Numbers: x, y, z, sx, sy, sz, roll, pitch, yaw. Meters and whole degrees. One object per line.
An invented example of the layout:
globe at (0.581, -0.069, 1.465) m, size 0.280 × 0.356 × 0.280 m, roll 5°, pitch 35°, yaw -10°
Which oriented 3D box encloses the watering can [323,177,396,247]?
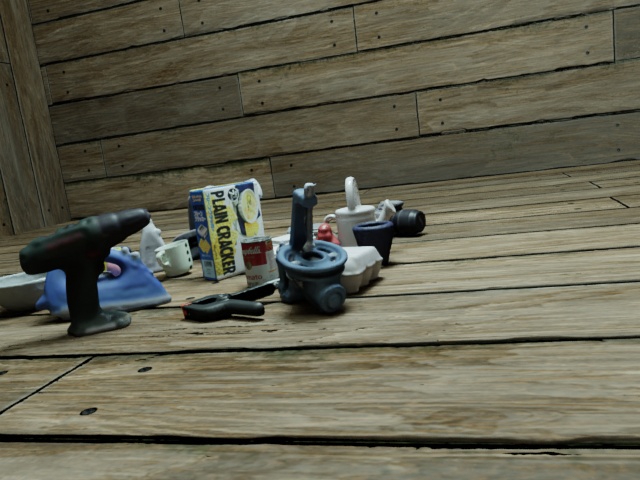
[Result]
watering can at (0.096, -0.060, 1.407) m, size 0.173 × 0.194 × 0.101 m, roll -9°, pitch 10°, yaw -6°

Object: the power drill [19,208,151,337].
power drill at (-0.409, 0.059, 1.041) m, size 0.230 × 0.208 × 0.075 m, roll -10°, pitch 10°, yaw -16°

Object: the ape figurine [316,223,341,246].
ape figurine at (0.013, 0.005, 1.397) m, size 0.077 × 0.092 × 0.076 m, roll -2°, pitch 11°, yaw 28°

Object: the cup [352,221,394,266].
cup at (0.126, 0.007, 1.284) m, size 0.091 × 0.095 × 0.118 m, roll -4°, pitch 10°, yaw 21°

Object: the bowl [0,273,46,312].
bowl at (-0.659, 0.119, 1.295) m, size 0.167 × 0.075 × 0.167 m, roll -7°, pitch 9°, yaw 1°

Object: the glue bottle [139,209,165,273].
glue bottle at (-0.453, 0.001, 1.537) m, size 0.078 × 0.173 × 0.037 m, roll -10°, pitch 10°, yaw -15°

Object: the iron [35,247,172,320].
iron at (-0.443, 0.076, 1.175) m, size 0.258 × 0.141 × 0.118 m, roll -8°, pitch 9°, yaw -1°

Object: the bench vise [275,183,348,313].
bench vise at (-0.040, 0.010, 1.011) m, size 0.122 × 0.220 × 0.206 m, roll -16°, pitch 13°, yaw -43°

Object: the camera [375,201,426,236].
camera at (0.212, -0.057, 1.591) m, size 0.136 × 0.101 × 0.144 m, roll 1°, pitch 12°, yaw 41°

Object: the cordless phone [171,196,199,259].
cordless phone at (-0.387, -0.038, 1.688) m, size 0.093 × 0.185 × 0.148 m, roll -2°, pitch 11°, yaw 30°

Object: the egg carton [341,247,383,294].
egg carton at (0.055, 0.056, 1.123) m, size 0.107 × 0.069 × 0.151 m, roll -3°, pitch 10°, yaw 27°

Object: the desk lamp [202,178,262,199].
desk lamp at (-0.227, -0.057, 1.590) m, size 0.203 × 0.213 × 0.118 m, roll -6°, pitch 10°, yaw 9°

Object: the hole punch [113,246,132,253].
hole punch at (-0.551, 0.060, 1.516) m, size 0.109 × 0.091 × 0.101 m, roll -11°, pitch 10°, yaw -20°

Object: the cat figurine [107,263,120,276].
cat figurine at (-0.440, 0.072, 1.271) m, size 0.067 × 0.118 × 0.127 m, roll -10°, pitch 10°, yaw -16°
